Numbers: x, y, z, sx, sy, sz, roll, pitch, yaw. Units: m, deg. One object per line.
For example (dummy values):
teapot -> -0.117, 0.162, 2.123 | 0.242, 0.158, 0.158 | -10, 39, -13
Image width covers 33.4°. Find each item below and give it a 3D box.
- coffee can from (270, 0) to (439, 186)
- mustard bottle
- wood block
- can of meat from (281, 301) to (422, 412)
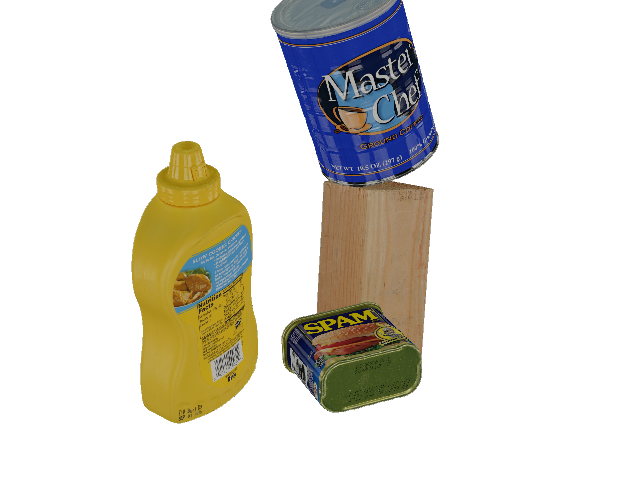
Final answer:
coffee can -> 0.030, -0.129, 0.852 | 0.103, 0.140, 0.103 | -14, 33, 9
mustard bottle -> -0.084, 0.023, 0.718 | 0.058, 0.192, 0.096 | 22, 37, 31
wood block -> 0.057, 0.040, 1.177 | 0.090, 0.206, 0.091 | -3, 11, -34
can of meat -> 0.028, 0.103, 0.941 | 0.102, 0.057, 0.084 | -12, 26, -20
